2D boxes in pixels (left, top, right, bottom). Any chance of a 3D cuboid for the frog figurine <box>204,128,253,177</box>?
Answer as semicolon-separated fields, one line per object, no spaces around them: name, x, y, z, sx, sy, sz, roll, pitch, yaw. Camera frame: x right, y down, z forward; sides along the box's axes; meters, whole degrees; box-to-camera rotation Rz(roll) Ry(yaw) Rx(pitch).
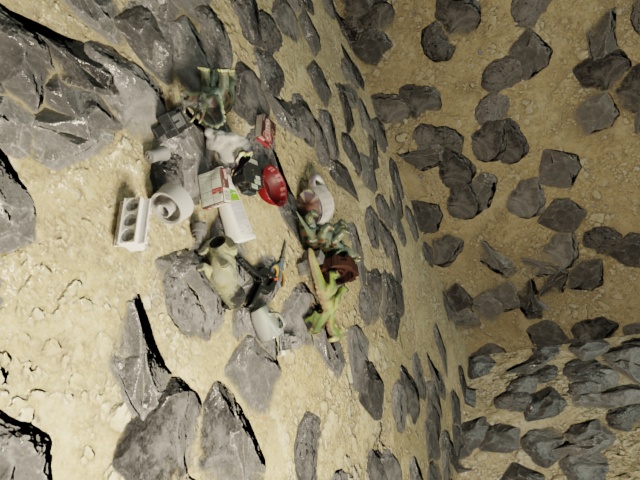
frog figurine;-0.303;-0.308;1.686;0.124;0.160;0.135;-41;-10;-25

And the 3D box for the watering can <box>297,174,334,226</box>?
watering can;0.007;-0.110;2.188;0.103;0.347;0.226;-13;4;27

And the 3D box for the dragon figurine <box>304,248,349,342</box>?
dragon figurine;0.005;0.247;1.984;0.121;0.248;0.402;-8;-48;31
